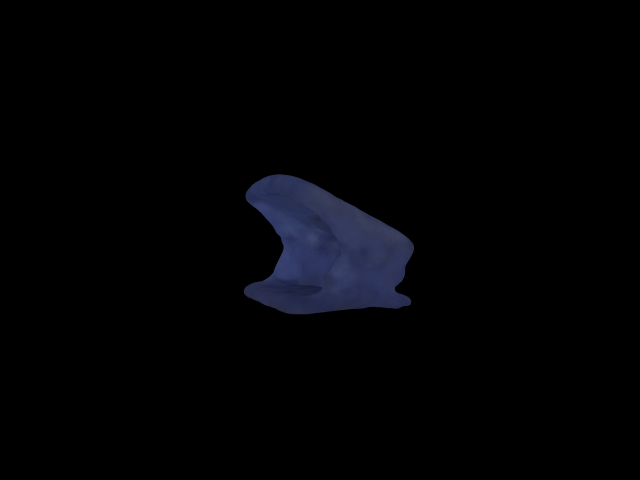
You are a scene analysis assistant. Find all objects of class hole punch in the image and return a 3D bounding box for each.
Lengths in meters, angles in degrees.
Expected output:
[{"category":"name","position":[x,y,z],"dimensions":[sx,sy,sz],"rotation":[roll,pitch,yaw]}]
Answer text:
[{"category":"hole punch","position":[0.004,0.001,0.400],"dimensions":[0.101,0.091,0.108],"rotation":[-2,4,-27]}]
